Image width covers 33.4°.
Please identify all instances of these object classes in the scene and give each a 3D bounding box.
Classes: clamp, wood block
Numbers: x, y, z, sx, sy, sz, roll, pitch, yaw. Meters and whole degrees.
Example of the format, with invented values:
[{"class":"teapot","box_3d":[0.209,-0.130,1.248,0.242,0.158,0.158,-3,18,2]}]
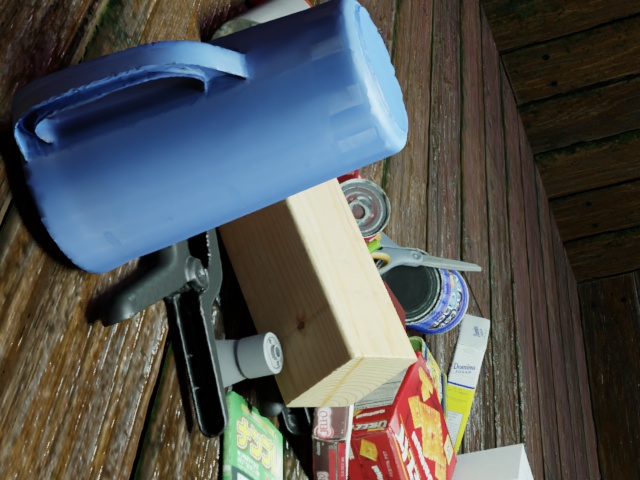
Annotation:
[{"class":"clamp","box_3d":[-0.041,0.102,1.006,0.120,0.039,0.171,73,9,-61]},{"class":"wood block","box_3d":[-0.009,0.036,0.948,0.090,0.091,0.206,9,50,-48]},{"class":"clamp","box_3d":[-0.114,0.031,0.844,0.164,0.036,0.210,55,26,-48]}]

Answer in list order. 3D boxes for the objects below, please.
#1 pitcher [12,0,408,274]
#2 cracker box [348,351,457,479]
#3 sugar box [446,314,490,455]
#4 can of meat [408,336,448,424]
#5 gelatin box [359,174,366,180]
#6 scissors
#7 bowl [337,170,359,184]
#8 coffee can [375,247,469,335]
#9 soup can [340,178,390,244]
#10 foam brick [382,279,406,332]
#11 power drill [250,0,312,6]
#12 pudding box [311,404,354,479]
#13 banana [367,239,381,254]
[{"class":"pitcher","box_3d":[-0.073,-0.077,0.715,0.149,0.243,0.145,-67,136,-69]},{"class":"cracker box","box_3d":[0.095,0.247,1.248,0.213,0.072,0.164,-51,125,-66]},{"class":"sugar box","box_3d":[0.197,0.202,1.495,0.093,0.048,0.176,-61,166,-63]},{"class":"can of meat","box_3d":[0.127,0.190,1.404,0.102,0.057,0.084,-84,151,-46]},{"class":"gelatin box","box_3d":[0.032,-0.052,1.307,0.073,0.030,0.089,39,37,-33]},{"class":"scissors","box_3d":[0.105,0.008,1.345,0.201,0.016,0.096,-4,54,-30]},{"class":"bowl","box_3d":[-0.008,-0.128,1.235,0.162,0.055,0.162,-14,90,-71]},{"class":"coffee can","box_3d":[0.134,0.071,1.433,0.140,0.103,0.103,25,54,-67]},{"class":"soup can","box_3d":[0.034,-0.021,1.200,0.102,0.068,0.068,121,-38,-71]},{"class":"foam brick","box_3d":[0.069,0.093,1.307,0.078,0.053,0.051,56,27,-46]},{"class":"power drill","box_3d":[-0.057,-0.349,1.244,0.184,0.057,0.187,36,44,-63]},{"class":"pudding box","box_3d":[0.013,0.179,1.070,0.090,0.039,0.113,90,6,-45]},{"class":"banana","box_3d":[0.041,0.088,1.204,0.037,0.069,0.198,-107,-171,-50]}]
